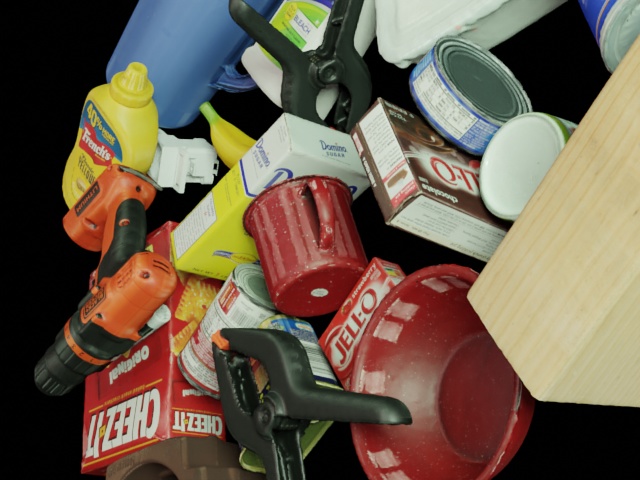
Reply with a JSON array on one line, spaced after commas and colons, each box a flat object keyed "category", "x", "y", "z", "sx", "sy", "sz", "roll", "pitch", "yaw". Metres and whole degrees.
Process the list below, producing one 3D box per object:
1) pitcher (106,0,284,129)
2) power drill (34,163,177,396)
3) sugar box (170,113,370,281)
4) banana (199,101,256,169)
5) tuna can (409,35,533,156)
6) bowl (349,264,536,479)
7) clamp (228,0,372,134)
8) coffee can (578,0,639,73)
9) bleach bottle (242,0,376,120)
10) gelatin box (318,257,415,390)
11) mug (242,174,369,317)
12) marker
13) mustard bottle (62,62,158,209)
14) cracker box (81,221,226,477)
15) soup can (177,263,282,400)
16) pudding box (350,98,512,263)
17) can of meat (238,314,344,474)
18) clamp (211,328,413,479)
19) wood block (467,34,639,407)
[{"category": "pitcher", "x": -0.109, "y": -0.218, "z": 1.051, "sx": 0.243, "sy": 0.144, "sz": 0.149, "roll": -50, "pitch": 29, "yaw": 36}, {"category": "power drill", "x": -0.202, "y": 0.034, "z": 0.988, "sx": 0.185, "sy": 0.057, "sz": 0.187, "roll": -41, "pitch": 39, "yaw": 25}, {"category": "sugar box", "x": -0.041, "y": -0.028, "z": 0.900, "sx": 0.177, "sy": 0.093, "sz": 0.048, "roll": -41, "pitch": 48, "yaw": 38}, {"category": "banana", "x": -0.059, "y": -0.081, "z": 0.970, "sx": 0.037, "sy": 0.069, "sz": 0.198, "roll": -45, "pitch": 29, "yaw": -13}, {"category": "tuna can", "x": 0.104, "y": -0.099, "z": 0.737, "sx": 0.034, "sy": 0.086, "sz": 0.086, "roll": -47, "pitch": 43, "yaw": 36}, {"category": "bowl", "x": 0.089, "y": 0.100, "z": 0.705, "sx": 0.162, "sy": 0.055, "sz": 0.162, "roll": -24, "pitch": 58, "yaw": 47}, {"category": "clamp", "x": -0.010, "y": -0.143, "z": 0.861, "sx": 0.039, "sy": 0.120, "sz": 0.171, "roll": -122, "pitch": 23, "yaw": -57}, {"category": "coffee can", "x": 0.194, "y": -0.175, "z": 0.629, "sx": 0.103, "sy": 0.102, "sz": 0.140, "roll": -42, "pitch": 46, "yaw": 37}, {"category": "bleach bottle", "x": 0.031, "y": -0.229, "z": 0.908, "sx": 0.251, "sy": 0.068, "sz": 0.103, "roll": -56, "pitch": 40, "yaw": 20}, {"category": "gelatin box", "x": 0.042, "y": 0.070, "z": 0.803, "sx": 0.089, "sy": 0.030, "sz": 0.073, "roll": -57, "pitch": 39, "yaw": 22}, {"category": "mug", "x": -0.005, "y": 0.001, "z": 0.837, "sx": 0.117, "sy": 0.093, "sz": 0.081, "roll": 109, "pitch": 150, "yaw": -53}, {"category": "marker", "x": -0.178, "y": 0.092, "z": 0.981, "sx": 0.121, "sy": 0.020, "sz": 0.020, "roll": -36, "pitch": 50, "yaw": 38}, {"category": "mustard bottle", "x": -0.203, "y": -0.097, "z": 1.060, "sx": 0.096, "sy": 0.058, "sz": 0.192, "roll": 53, "pitch": 136, "yaw": 27}, {"category": "cracker box", "x": -0.164, "y": 0.110, "z": 1.032, "sx": 0.164, "sy": 0.072, "sz": 0.213, "roll": -28, "pitch": 56, "yaw": 45}, {"category": "soup can", "x": -0.070, "y": 0.079, "z": 0.919, "sx": 0.102, "sy": 0.068, "sz": 0.068, "roll": -57, "pitch": 39, "yaw": 22}, {"category": "pudding box", "x": 0.081, "y": -0.038, "z": 0.721, "sx": 0.039, "sy": 0.113, "sz": 0.090, "roll": -47, "pitch": 44, "yaw": 30}, {"category": "can of meat", "x": -0.032, "y": 0.123, "z": 0.863, "sx": 0.102, "sy": 0.057, "sz": 0.084, "roll": -55, "pitch": 37, "yaw": 24}, {"category": "clamp", "x": -0.027, "y": 0.138, "z": 0.770, "sx": 0.210, "sy": 0.036, "sz": 0.165, "roll": 39, "pitch": 112, "yaw": 48}, {"category": "wood block", "x": 0.180, "y": -0.014, "z": 0.576, "sx": 0.206, "sy": 0.090, "sz": 0.090, "roll": -61, "pitch": 37, "yaw": 29}]
